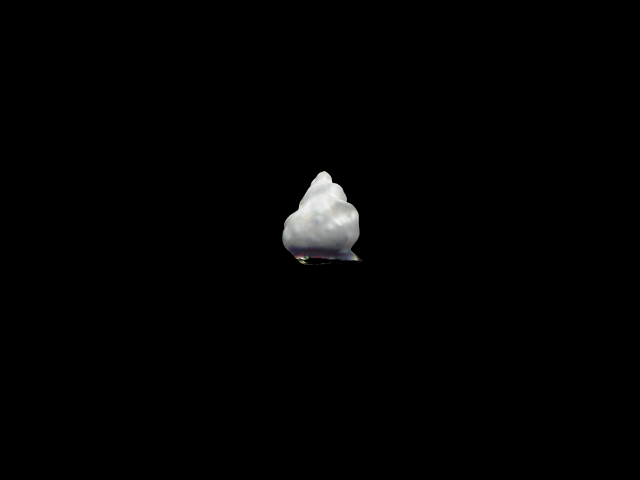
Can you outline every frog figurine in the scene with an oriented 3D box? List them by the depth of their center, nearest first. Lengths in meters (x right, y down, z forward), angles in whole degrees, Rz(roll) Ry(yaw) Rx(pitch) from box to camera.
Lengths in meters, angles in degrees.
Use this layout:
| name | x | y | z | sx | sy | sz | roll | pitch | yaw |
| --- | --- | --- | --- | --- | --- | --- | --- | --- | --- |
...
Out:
| name | x | y | z | sx | sy | sz | roll | pitch | yaw |
| --- | --- | --- | --- | --- | --- | --- | --- | --- | --- |
| frog figurine | 0.003 | -0.043 | 0.850 | 0.122 | 0.161 | 0.136 | 10 | -15 | -42 |
